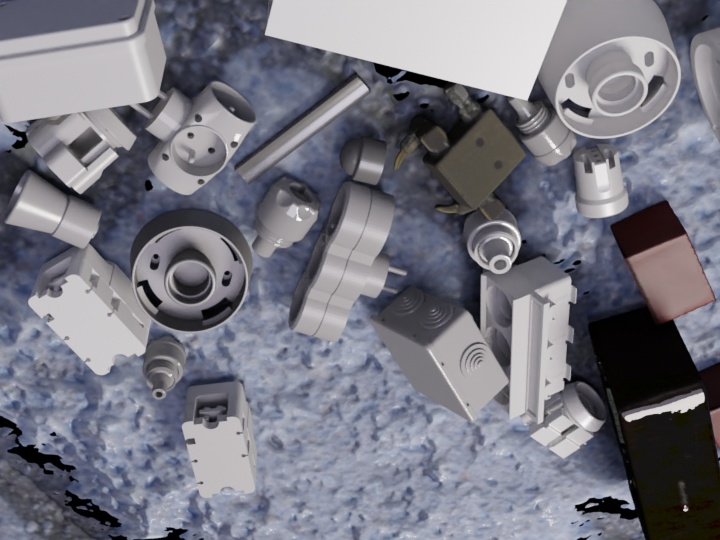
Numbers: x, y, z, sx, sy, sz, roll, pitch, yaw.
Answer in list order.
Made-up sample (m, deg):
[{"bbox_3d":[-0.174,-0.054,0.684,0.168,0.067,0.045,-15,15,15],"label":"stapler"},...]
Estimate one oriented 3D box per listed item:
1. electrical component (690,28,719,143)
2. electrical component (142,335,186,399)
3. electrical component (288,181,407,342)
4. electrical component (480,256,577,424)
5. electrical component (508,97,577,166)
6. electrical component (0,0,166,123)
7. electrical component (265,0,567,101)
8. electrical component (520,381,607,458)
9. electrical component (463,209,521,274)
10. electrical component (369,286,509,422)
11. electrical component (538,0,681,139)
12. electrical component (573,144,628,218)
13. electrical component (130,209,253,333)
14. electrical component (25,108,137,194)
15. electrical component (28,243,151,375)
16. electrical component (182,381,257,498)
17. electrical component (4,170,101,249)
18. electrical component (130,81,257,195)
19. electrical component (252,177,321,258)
[{"bbox_3d":[0.285,-0.128,0.759,0.060,0.108,0.108,-23,122,5],"label":"electrical component"},{"bbox_3d":[-0.165,0.084,0.897,0.035,0.061,0.035,-2,124,-2],"label":"electrical component"},{"bbox_3d":[0.000,0.000,0.856,0.074,0.052,0.138,17,121,-14],"label":"electrical component"},{"bbox_3d":[0.137,0.054,0.889,0.063,0.079,0.121,-20,127,-23],"label":"electrical component"},{"bbox_3d":[0.133,-0.109,0.803,0.035,0.035,0.061,-36,115,19],"label":"electrical component"},{"bbox_3d":[-0.195,-0.150,0.732,0.113,0.078,0.057,-8,126,2],"label":"electrical component"},{"bbox_3d":[0.039,-0.195,0.725,0.186,0.060,0.105,12,122,-11],"label":"electrical component"},{"bbox_3d":[0.186,0.131,0.959,0.066,0.048,0.055,35,123,-23],"label":"electrical component"},{"bbox_3d":[0.105,-0.021,0.843,0.043,0.062,0.043,-2,124,-2],"label":"electrical component"},{"bbox_3d":[0.066,0.066,0.879,0.048,0.100,0.099,-41,120,-16],"label":"electrical component"},{"bbox_3d":[0.180,-0.147,0.777,0.099,0.064,0.099,-4,137,-4],"label":"electrical component"},{"bbox_3d":[0.184,-0.069,0.830,0.040,0.040,0.046,-12,118,5],"label":"electrical component"},{"bbox_3d":[-0.135,0.001,0.857,0.099,0.064,0.099,-2,110,-6],"label":"electrical component"},{"bbox_3d":[-0.199,-0.096,0.772,0.057,0.078,0.058,-42,118,-2],"label":"electrical component"},{"bbox_3d":[-0.213,0.029,0.861,0.050,0.055,0.089,-28,121,15],"label":"electrical component"},{"bbox_3d":[-0.122,0.146,0.944,0.050,0.055,0.089,-7,124,1],"label":"electrical component"},{"bbox_3d":[-0.232,-0.043,0.823,0.065,0.044,0.044,25,119,-24],"label":"electrical component"},{"bbox_3d":[-0.130,-0.106,0.784,0.079,0.044,0.077,35,115,-23],"label":"electrical component"},{"bbox_3d":[-0.061,-0.037,0.834,0.043,0.043,0.062,27,119,-19],"label":"electrical component"}]
